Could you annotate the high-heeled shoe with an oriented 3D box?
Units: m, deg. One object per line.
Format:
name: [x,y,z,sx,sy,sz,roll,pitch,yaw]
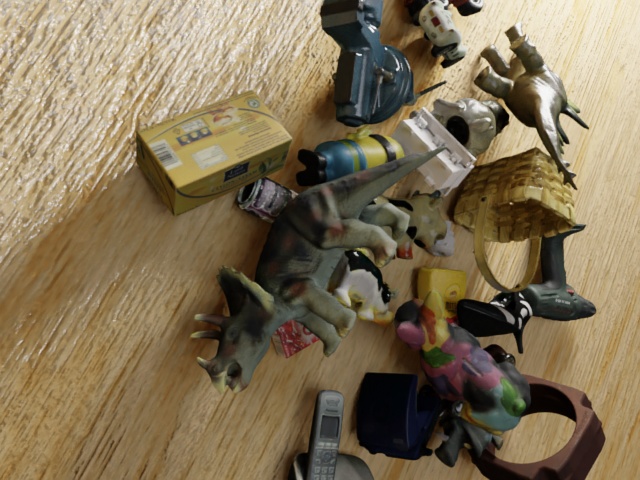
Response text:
high-heeled shoe: [0.315,0.110,0.970,0.248,0.086,0.145,36,45,-38]

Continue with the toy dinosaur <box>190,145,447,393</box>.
toy dinosaur: [-0.010,0.012,0.701,0.192,0.131,0.404,30,81,3]

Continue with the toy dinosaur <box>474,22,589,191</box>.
toy dinosaur: [0.367,-0.245,0.914,0.198,0.105,0.471,41,39,-13]

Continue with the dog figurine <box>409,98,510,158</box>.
dog figurine: [0.274,-0.201,0.909,0.190,0.172,0.121,-23,114,-24]

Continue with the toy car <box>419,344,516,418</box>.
toy car: [0.258,0.244,0.950,0.202,0.089,0.053,-26,107,-29]

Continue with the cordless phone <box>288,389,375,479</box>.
cordless phone: [0.029,0.321,0.808,0.146,0.089,0.184,17,77,-32]

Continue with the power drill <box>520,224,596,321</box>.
power drill: [0.501,0.067,1.119,0.232,0.086,0.207,0,98,-31]

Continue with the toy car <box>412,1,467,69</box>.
toy car: [0.199,-0.330,0.869,0.073,0.056,0.201,60,22,3]

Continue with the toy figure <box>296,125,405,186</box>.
toy figure: [0.050,-0.111,0.799,0.180,0.089,0.082,-18,142,-44]

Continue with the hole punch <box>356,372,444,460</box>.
hole punch: [0.114,0.269,0.836,0.092,0.142,0.116,51,52,-25]

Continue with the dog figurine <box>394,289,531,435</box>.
dog figurine: [0.202,0.174,0.806,0.108,0.192,0.219,-45,124,-8]

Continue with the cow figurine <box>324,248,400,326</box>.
cow figurine: [0.068,0.072,0.827,0.167,0.068,0.098,35,76,-45]

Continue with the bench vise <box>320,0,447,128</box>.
bench vise: [0.087,-0.269,0.818,0.240,0.129,0.223,8,76,-53]

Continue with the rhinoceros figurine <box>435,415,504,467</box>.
rhinoceros figurine: [0.269,0.313,0.947,0.190,0.112,0.073,-46,135,-36]

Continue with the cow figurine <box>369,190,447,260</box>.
cow figurine: [0.122,-0.033,0.862,0.195,0.086,0.127,13,85,-28]

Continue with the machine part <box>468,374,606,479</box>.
machine part: [0.383,0.351,0.966,0.201,0.201,0.087,-42,115,-26]

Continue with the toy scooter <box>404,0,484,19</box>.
toy scooter: [0.205,-0.447,0.911,0.184,0.075,0.135,-21,103,-34]

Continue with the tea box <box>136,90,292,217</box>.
tea box: [-0.133,-0.112,0.678,0.169,0.068,0.098,-27,72,-30]
